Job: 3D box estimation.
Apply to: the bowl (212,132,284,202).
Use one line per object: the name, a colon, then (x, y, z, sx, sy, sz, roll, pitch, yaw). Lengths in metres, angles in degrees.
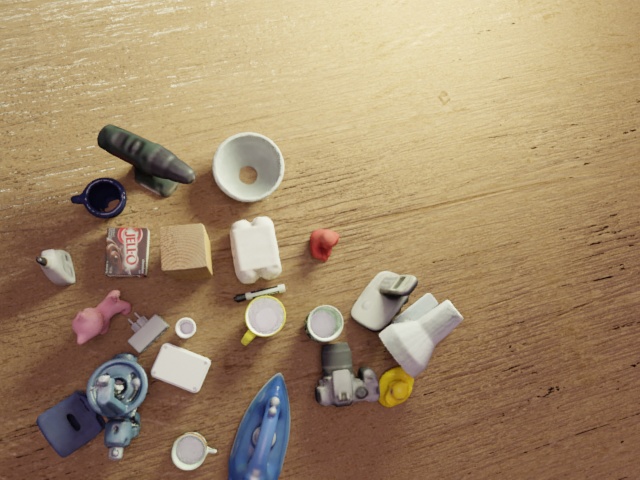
bowl: (-0.169, -0.165, 1.355, 0.167, 0.074, 0.167, 1, 80, -7)

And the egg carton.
egg carton: (-0.151, 0.023, 1.326, 0.107, 0.069, 0.150, -11, 82, -9)

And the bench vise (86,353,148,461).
bench vise: (-0.404, 0.336, 1.161, 0.121, 0.219, 0.207, -18, 83, -10)

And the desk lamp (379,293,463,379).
desk lamp: (0.222, 0.202, 1.270, 0.203, 0.213, 0.118, -38, 86, -12)

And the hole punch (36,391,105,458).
hole punch: (-0.521, 0.384, 1.203, 0.101, 0.091, 0.108, -37, 86, -12)

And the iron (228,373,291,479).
iron: (-0.118, 0.415, 1.224, 0.118, 0.141, 0.258, 15, 78, -4)

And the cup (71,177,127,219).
cup: (-0.488, -0.085, 1.288, 0.118, 0.095, 0.092, -5, 81, -8)

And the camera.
camera: (0.058, 0.300, 1.289, 0.143, 0.100, 0.137, -5, 81, -8)

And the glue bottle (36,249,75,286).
glue bottle: (-0.566, 0.052, 1.214, 0.037, 0.173, 0.078, -13, 82, -9)

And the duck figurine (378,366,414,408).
duck figurine: (0.179, 0.336, 1.306, 0.077, 0.086, 0.105, 42, 78, 2)

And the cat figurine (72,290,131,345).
cat figurine: (-0.479, 0.163, 1.234, 0.067, 0.117, 0.128, 43, 78, 2)

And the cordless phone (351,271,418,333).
cordless phone: (0.150, 0.135, 1.287, 0.094, 0.185, 0.148, 36, 78, 0)

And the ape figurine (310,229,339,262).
ape figurine: (0.012, 0.005, 1.340, 0.078, 0.092, 0.076, -27, 84, -11)

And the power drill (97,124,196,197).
power drill: (-0.368, -0.165, 1.261, 0.229, 0.208, 0.076, 28, 78, -2)
